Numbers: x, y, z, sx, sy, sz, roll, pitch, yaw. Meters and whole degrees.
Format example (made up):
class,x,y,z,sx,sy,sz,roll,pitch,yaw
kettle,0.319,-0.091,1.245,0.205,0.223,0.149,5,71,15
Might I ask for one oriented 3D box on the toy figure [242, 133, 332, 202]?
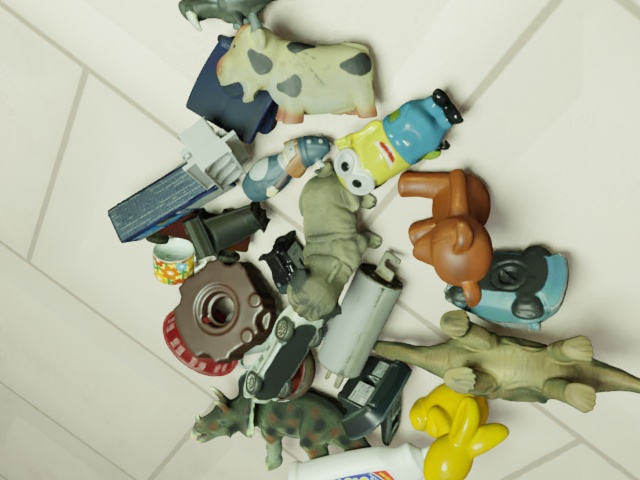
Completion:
class,x,y,z,sx,sy,sz,roll,pitch,yaw
toy figure,-0.050,-0.106,0.779,0.154,0.058,0.064,-31,79,35

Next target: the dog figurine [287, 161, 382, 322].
class,x,y,z,sx,sy,sz,roll,pitch,yaw
dog figurine,0.002,-0.001,0.745,0.121,0.190,0.172,-19,109,30

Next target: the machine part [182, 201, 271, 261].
class,x,y,z,sx,sy,sz,roll,pitch,yaw
machine part,-0.146,-0.020,0.837,0.139,0.039,0.084,-17,93,17

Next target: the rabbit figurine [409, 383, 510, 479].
class,x,y,z,sx,sy,sz,roll,pitch,yaw
rabbit figurine,0.222,0.316,0.856,0.122,0.173,0.162,43,130,-1

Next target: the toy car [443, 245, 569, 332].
class,x,y,z,sx,sy,sz,roll,pitch,yaw
toy car,0.261,0.077,0.743,0.162,0.109,0.102,-4,135,34

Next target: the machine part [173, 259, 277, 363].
class,x,y,z,sx,sy,sz,roll,pitch,yaw
machine part,-0.164,0.118,0.908,0.180,0.056,0.179,-4,79,21

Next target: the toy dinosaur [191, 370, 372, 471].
class,x,y,z,sx,sy,sz,roll,pitch,yaw
toy dinosaur,-0.032,0.345,1.017,0.405,0.131,0.191,1,120,14

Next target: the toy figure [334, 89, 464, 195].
class,x,y,z,sx,sy,sz,roll,pitch,yaw
toy figure,0.099,-0.122,0.702,0.180,0.089,0.082,-34,71,24

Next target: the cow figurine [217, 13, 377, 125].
class,x,y,z,sx,sy,sz,roll,pitch,yaw
cow figurine,-0.029,-0.209,0.663,0.195,0.085,0.127,-5,105,-12

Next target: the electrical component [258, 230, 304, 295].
class,x,y,z,sx,sy,sz,roll,pitch,yaw
electrical component,-0.041,0.054,0.865,0.048,0.075,0.119,-24,104,32

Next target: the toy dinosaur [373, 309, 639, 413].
class,x,y,z,sx,sy,sz,roll,pitch,yaw
toy dinosaur,0.236,0.176,0.757,0.472,0.105,0.198,8,163,34

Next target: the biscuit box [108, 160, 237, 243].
class,x,y,z,sx,sy,sz,roll,pitch,yaw
biscuit box,-0.234,-0.065,0.842,0.203,0.059,0.063,-27,87,15

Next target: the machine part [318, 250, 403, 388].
class,x,y,z,sx,sy,sz,roll,pitch,yaw
machine part,0.061,0.126,0.839,0.079,0.079,0.243,25,108,7

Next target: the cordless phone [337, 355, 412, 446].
class,x,y,z,sx,sy,sz,roll,pitch,yaw
cordless phone,0.097,0.304,0.915,0.089,0.146,0.184,12,125,28

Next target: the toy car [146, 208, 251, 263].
class,x,y,z,sx,sy,sz,roll,pitch,yaw
toy car,-0.206,-0.023,0.900,0.202,0.053,0.089,12,102,14

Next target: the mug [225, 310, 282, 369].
class,x,y,z,sx,sy,sz,roll,pitch,yaw
mug,-0.105,0.168,0.943,0.107,0.109,0.080,-14,142,22

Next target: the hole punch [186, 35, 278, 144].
class,x,y,z,sx,sy,sz,roll,pitch,yaw
hole punch,-0.108,-0.204,0.734,0.142,0.092,0.115,32,122,6

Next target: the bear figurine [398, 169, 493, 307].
class,x,y,z,sx,sy,sz,roll,pitch,yaw
bear figurine,0.154,-0.008,0.676,0.132,0.196,0.120,-5,120,26

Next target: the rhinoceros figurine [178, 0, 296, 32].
class,x,y,z,sx,sy,sz,roll,pitch,yaw
rhinoceros figurine,-0.094,-0.322,0.671,0.190,0.073,0.111,-6,127,23

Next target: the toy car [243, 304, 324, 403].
class,x,y,z,sx,sy,sz,roll,pitch,yaw
toy car,-0.060,0.190,0.884,0.073,0.056,0.201,16,114,-32
